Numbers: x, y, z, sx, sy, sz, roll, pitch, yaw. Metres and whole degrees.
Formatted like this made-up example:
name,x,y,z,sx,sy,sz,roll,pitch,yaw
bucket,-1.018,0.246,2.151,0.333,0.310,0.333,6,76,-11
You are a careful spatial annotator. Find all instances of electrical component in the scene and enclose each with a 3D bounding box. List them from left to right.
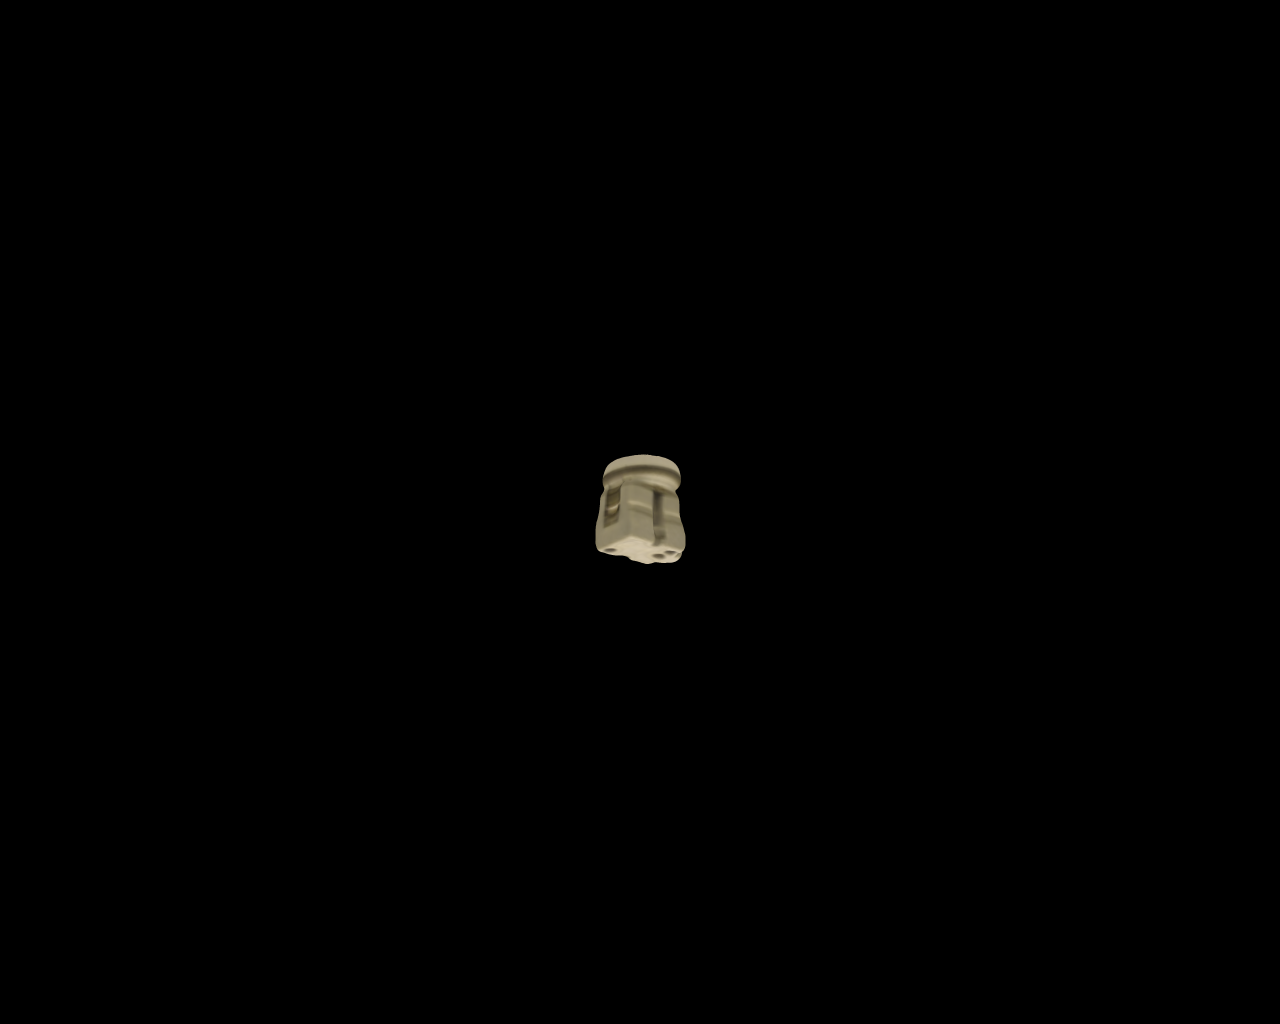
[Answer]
name,x,y,z,sx,sy,sz,roll,pitch,yaw
electrical component,0.001,-0.003,0.650,0.066,0.055,0.048,17,-27,-38
